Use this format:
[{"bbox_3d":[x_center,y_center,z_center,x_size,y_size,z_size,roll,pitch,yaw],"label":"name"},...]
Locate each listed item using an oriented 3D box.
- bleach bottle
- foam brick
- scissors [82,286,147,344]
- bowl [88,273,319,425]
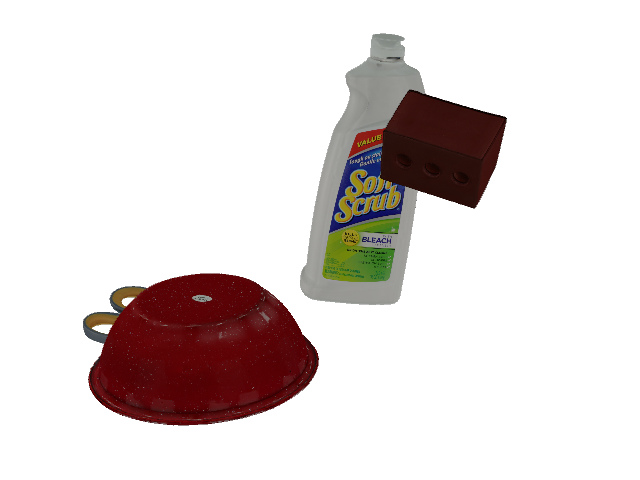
[{"bbox_3d":[0.041,-0.066,0.995,0.102,0.251,0.068,4,22,-2],"label":"bleach bottle"},{"bbox_3d":[0.090,-0.068,0.788,0.078,0.051,0.053,18,-40,15],"label":"foam brick"},{"bbox_3d":[-0.127,0.078,1.037,0.201,0.016,0.096,2,32,-3],"label":"scissors"},{"bbox_3d":[-0.082,0.065,0.742,0.162,0.055,0.162,-2,20,1],"label":"bowl"}]
